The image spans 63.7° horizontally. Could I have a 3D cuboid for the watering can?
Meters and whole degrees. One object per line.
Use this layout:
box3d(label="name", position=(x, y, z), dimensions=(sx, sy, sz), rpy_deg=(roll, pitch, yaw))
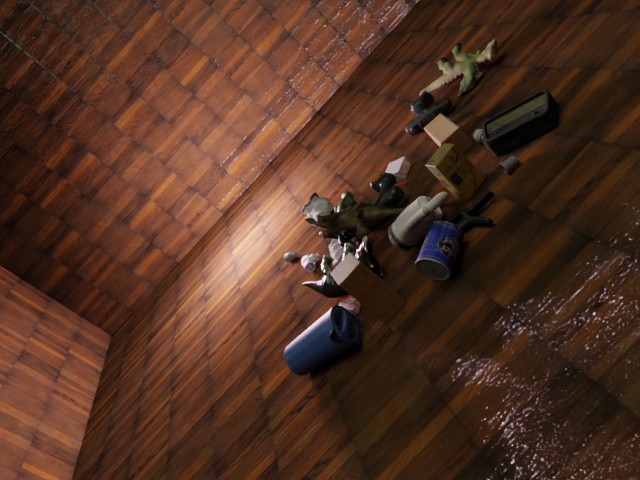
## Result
box3d(label="watering can", position=(0.297, -0.060, 1.581), dimensions=(0.221, 0.104, 0.351), rpy_deg=(-47, -9, 24))

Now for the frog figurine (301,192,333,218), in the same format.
box3d(label="frog figurine", position=(0.007, -0.117, 2.325), dimensions=(0.138, 0.120, 0.162), rpy_deg=(-41, 58, -4))

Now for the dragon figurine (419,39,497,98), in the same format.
box3d(label="dragon figurine", position=(0.592, -0.701, 2.195), dimensions=(0.403, 0.121, 0.249), rpy_deg=(-43, 30, 34))
